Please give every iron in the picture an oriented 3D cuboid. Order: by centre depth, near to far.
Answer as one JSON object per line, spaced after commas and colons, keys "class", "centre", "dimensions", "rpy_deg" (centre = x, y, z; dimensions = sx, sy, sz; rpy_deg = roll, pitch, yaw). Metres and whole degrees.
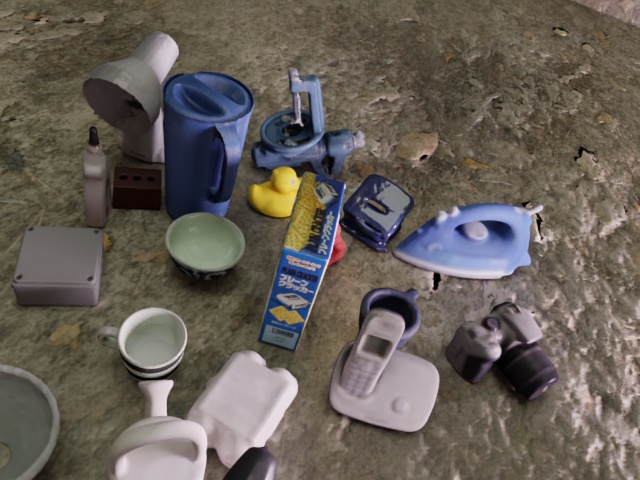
{"class": "iron", "centre": [0.269, -0.016, 1.028], "dimensions": [0.259, 0.141, 0.118], "rpy_deg": [1, 48, -17]}

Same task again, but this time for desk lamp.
{"class": "desk lamp", "centre": [-0.308, -0.242, 1.000], "dimensions": [0.118, 0.213, 0.203], "rpy_deg": [22, 45, 3]}

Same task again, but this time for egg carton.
{"class": "egg carton", "centre": [-0.101, 0.215, 0.740], "dimensions": [0.107, 0.069, 0.150], "rpy_deg": [28, 46, 9]}

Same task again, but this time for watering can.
{"class": "watering can", "centre": [-0.175, 0.234, 0.611], "dimensions": [0.101, 0.194, 0.172], "rpy_deg": [-19, 56, -32]}

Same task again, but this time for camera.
{"class": "camera", "centre": [0.295, 0.175, 0.885], "dimensions": [0.143, 0.101, 0.136], "rpy_deg": [-15, 54, -29]}

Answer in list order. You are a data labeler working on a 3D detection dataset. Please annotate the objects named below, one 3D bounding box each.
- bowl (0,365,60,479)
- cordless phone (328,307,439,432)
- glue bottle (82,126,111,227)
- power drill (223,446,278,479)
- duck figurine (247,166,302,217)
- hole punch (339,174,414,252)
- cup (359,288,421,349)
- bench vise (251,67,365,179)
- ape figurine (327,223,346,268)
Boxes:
{"class": "bowl", "centre": [-0.376, 0.228, 0.635], "dimensions": [0.167, 0.075, 0.167], "rpy_deg": [9, 46, -10]}
{"class": "cordless phone", "centre": [0.098, 0.170, 0.767], "dimensions": [0.147, 0.185, 0.094], "rpy_deg": [15, 45, -4]}
{"class": "glue bottle", "centre": [-0.346, -0.103, 0.886], "dimensions": [0.037, 0.173, 0.078], "rpy_deg": [2, 48, -16]}
{"class": "power drill", "centre": [-0.115, 0.327, 0.532], "dimensions": [0.075, 0.208, 0.230], "rpy_deg": [25, 45, 6]}
{"class": "duck figurine", "centre": [-0.075, -0.094, 1.028], "dimensions": [0.105, 0.086, 0.077], "rpy_deg": [3, 47, -16]}
{"class": "hole punch", "centre": [0.104, -0.051, 1.042], "dimensions": [0.108, 0.091, 0.101], "rpy_deg": [35, 47, 15]}
{"class": "cup", "centre": [0.103, 0.127, 0.872], "dimensions": [0.091, 0.095, 0.118], "rpy_deg": [39, 48, 19]}
{"class": "bench vise", "centre": [-0.016, -0.223, 1.074], "dimensions": [0.208, 0.220, 0.121], "rpy_deg": [-11, 52, -26]}
{"class": "ape figurine", "centre": [0.009, 0.003, 0.959], "dimensions": [0.078, 0.092, 0.076], "rpy_deg": [3, 47, -15]}
